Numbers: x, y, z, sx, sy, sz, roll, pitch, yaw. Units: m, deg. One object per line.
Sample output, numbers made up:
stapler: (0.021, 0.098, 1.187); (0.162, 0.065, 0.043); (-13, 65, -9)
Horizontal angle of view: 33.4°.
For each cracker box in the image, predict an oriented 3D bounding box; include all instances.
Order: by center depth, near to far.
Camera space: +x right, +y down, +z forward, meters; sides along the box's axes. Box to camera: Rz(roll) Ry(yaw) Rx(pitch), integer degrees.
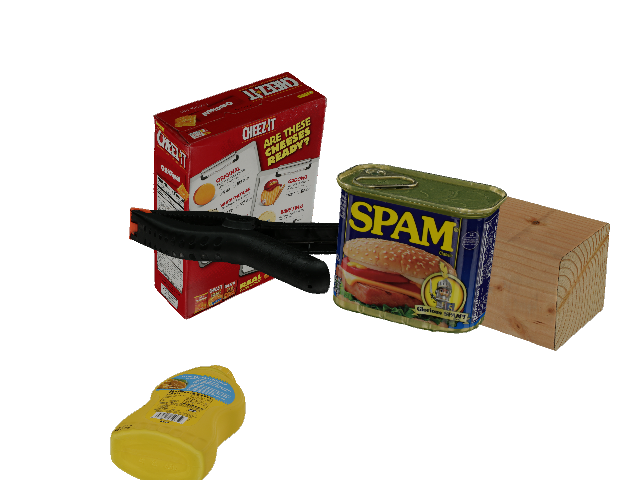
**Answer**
cracker box: (-0.085, -0.046, 1.072); (0.163, 0.214, 0.072); (-24, 47, -33)

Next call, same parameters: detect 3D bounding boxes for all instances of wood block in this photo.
wood block: (0.144, 0.012, 0.969); (0.206, 0.090, 0.090); (18, 33, 36)

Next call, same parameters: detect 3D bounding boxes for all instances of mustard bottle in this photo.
mustard bottle: (-0.128, 0.173, 1.065); (0.096, 0.058, 0.191); (7, 19, 14)

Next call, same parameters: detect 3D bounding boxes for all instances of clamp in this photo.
clamp: (-0.061, 0.002, 0.853); (0.210, 0.036, 0.164); (7, 12, 11)

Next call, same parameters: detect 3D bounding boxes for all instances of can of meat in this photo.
can of meat: (0.058, 0.005, 0.666); (0.102, 0.084, 0.057); (13, 22, 23)
